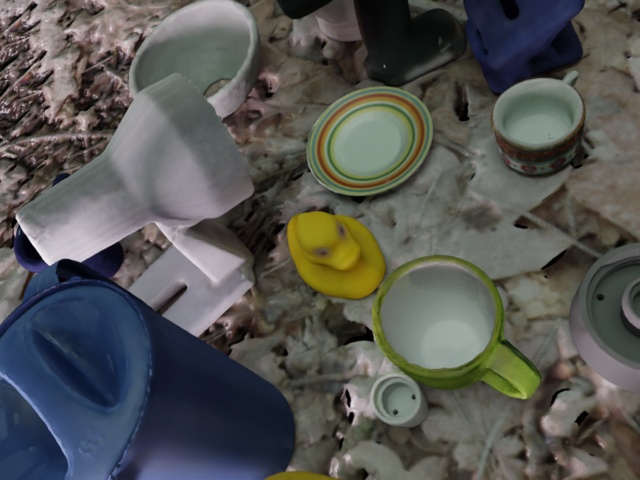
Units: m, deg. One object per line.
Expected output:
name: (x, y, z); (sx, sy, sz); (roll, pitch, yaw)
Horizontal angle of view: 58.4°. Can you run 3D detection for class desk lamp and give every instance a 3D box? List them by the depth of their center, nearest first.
desk lamp: (-0.138, -0.013, 0.508); (0.203, 0.214, 0.117); (-45, 58, -3)

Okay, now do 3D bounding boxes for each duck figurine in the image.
duck figurine: (0.005, 0.002, 0.520); (0.104, 0.086, 0.077); (37, 83, 31)

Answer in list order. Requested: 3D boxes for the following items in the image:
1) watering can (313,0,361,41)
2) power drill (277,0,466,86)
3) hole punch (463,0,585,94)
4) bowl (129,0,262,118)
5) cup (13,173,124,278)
watering can: (0.014, -0.306, 0.598); (0.100, 0.194, 0.173); (-9, 63, 18)
power drill: (0.076, -0.253, 0.540); (0.229, 0.209, 0.075); (-25, 59, 9)
hole punch: (0.190, -0.214, 0.546); (0.101, 0.091, 0.108); (-18, 61, 13)
bowl: (-0.134, -0.196, 0.675); (0.167, 0.075, 0.167); (-9, 63, 18)
cup: (-0.261, -0.005, 0.622); (0.091, 0.095, 0.117); (-14, 62, 15)
